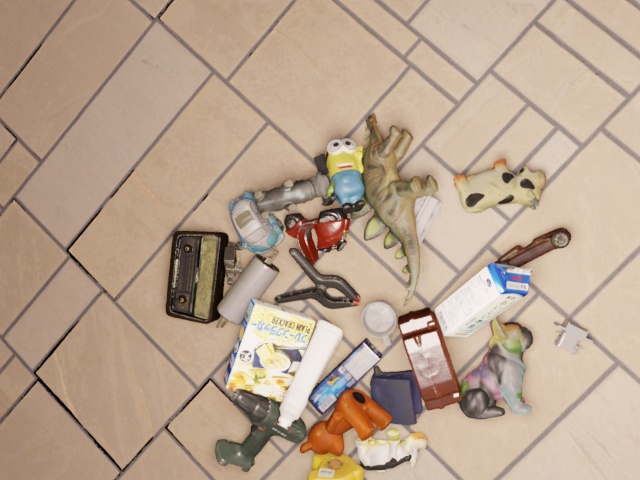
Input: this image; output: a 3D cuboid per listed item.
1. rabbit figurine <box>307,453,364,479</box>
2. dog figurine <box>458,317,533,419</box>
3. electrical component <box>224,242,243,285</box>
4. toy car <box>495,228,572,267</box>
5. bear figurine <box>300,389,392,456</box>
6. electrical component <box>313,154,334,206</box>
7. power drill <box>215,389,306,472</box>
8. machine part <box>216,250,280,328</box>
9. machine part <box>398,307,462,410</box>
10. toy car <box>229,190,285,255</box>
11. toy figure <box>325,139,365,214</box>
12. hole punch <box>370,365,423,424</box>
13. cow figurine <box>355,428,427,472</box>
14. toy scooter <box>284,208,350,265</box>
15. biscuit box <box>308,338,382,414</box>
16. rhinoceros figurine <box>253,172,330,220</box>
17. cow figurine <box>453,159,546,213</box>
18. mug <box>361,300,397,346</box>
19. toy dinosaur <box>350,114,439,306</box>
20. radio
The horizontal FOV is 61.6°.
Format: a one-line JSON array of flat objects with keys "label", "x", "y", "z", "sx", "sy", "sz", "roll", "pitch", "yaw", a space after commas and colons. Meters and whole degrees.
[{"label": "rabbit figurine", "x": 0.050, "y": 0.604, "z": 1.286, "sx": 0.162, "sy": 0.122, "sz": 0.173, "roll": 1, "pitch": 104, "yaw": 2}, {"label": "dog figurine", "x": 0.390, "y": 0.278, "z": 1.214, "sx": 0.192, "sy": 0.108, "sz": 0.219, "roll": -11, "pitch": 83, "yaw": 13}, {"label": "electrical component", "x": -0.215, "y": 0.052, "z": 1.339, "sx": 0.045, "sy": 0.102, "sz": 0.078, "roll": -3, "pitch": 128, "yaw": -2}, {"label": "toy car", "x": 0.465, "y": 0.031, "z": 1.208, "sx": 0.202, "sy": 0.089, "sz": 0.053, "roll": -28, "pitch": 85, "yaw": 11}, {"label": "bear figurine", "x": 0.052, "y": 0.445, "z": 1.243, "sx": 0.132, "sy": 0.120, "sz": 0.195, "roll": 41, "pitch": 109, "yaw": 29}, {"label": "electrical component", "x": 0.021, "y": -0.148, "z": 1.311, "sx": 0.075, "sy": 0.047, "sz": 0.119, "roll": -25, "pitch": 84, "yaw": 20}, {"label": "power drill", "x": -0.164, "y": 0.455, "z": 1.292, "sx": 0.232, "sy": 0.086, "sz": 0.207, "roll": 31, "pitch": 106, "yaw": -29}, {"label": "machine part", "x": -0.178, "y": 0.123, "z": 1.336, "sx": 0.079, "sy": 0.079, "sz": 0.243, "roll": 37, "pitch": 94, "yaw": 9}, {"label": "machine part", "x": 0.243, "y": 0.256, "z": 1.191, "sx": 0.087, "sy": 0.201, "sz": 0.201, "roll": -18, "pitch": 86, "yaw": 8}, {"label": "toy car", "x": -0.166, "y": -0.045, "z": 1.325, "sx": 0.109, "sy": 0.103, "sz": 0.161, "roll": -32, "pitch": 86, "yaw": 8}, {"label": "toy figure", "x": 0.054, "y": -0.145, "z": 1.216, "sx": 0.082, "sy": 0.089, "sz": 0.180, "roll": 0, "pitch": 69, "yaw": -30}, {"label": "hole punch", "x": 0.177, "y": 0.371, "z": 1.263, "sx": 0.116, "sy": 0.092, "sz": 0.142, "roll": -9, "pitch": 91, "yaw": 15}, {"label": "cow figurine", "x": 0.172, "y": 0.503, "z": 1.270, "sx": 0.167, "sy": 0.068, "sz": 0.098, "roll": -6, "pitch": 94, "yaw": 14}, {"label": "toy scooter", "x": -0.003, "y": -0.004, "z": 1.295, "sx": 0.184, "sy": 0.075, "sz": 0.135, "roll": -6, "pitch": 95, "yaw": 34}, {"label": "biscuit box", "x": 0.059, "y": 0.328, "z": 1.297, "sx": 0.202, "sy": 0.063, "sz": 0.059, "roll": -45, "pitch": 82, "yaw": 8}, {"label": "rhinoceros figurine", "x": -0.064, "y": -0.103, "z": 1.266, "sx": 0.190, "sy": 0.112, "sz": 0.073, "roll": -18, "pitch": 91, "yaw": 12}, {"label": "cow figurine", "x": 0.416, "y": -0.113, "z": 1.221, "sx": 0.195, "sy": 0.085, "sz": 0.127, "roll": -18, "pitch": 80, "yaw": 8}, {"label": "mug", "x": 0.147, "y": 0.189, "z": 1.258, "sx": 0.081, "sy": 0.107, "sz": 0.109, "roll": -26, "pitch": 88, "yaw": 10}, {"label": "toy dinosaur", "x": 0.165, "y": -0.093, "z": 1.223, "sx": 0.198, "sy": 0.105, "sz": 0.471, "roll": -35, "pitch": 58, "yaw": 36}, {"label": "radio", "x": -0.312, "y": 0.089, "z": 1.365, "sx": 0.131, "sy": 0.073, "sz": 0.229, "roll": 7, "pitch": 90, "yaw": 11}]
